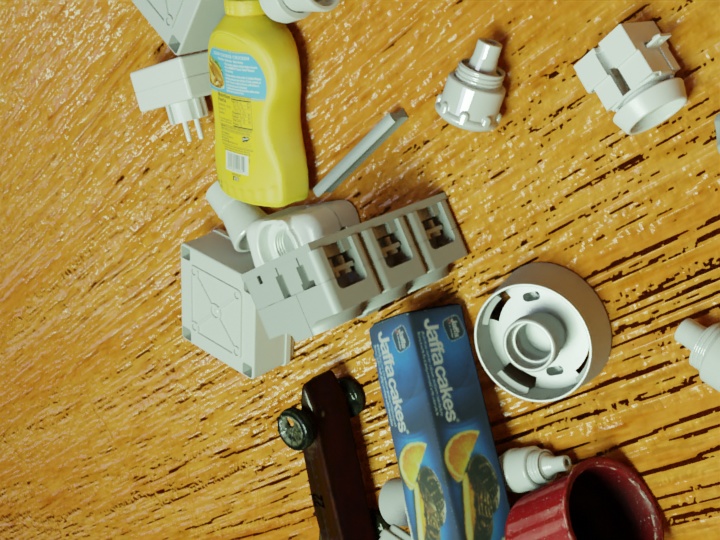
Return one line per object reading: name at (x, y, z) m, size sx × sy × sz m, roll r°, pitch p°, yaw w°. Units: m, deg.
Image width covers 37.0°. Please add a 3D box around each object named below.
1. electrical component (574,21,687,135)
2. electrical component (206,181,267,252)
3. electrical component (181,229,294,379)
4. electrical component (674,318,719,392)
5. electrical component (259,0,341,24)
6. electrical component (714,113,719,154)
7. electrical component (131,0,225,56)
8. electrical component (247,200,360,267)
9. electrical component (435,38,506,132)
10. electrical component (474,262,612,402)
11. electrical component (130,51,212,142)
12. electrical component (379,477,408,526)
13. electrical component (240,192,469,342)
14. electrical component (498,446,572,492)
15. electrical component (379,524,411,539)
electrical component at (0.172, -0.119, 0.673) m, size 0.066 × 0.048 × 0.055 m, roll -42°, pitch 69°, yaw 47°
electrical component at (-0.113, -0.055, 0.996) m, size 0.065 × 0.044 × 0.044 m, roll 53°, pitch 137°, yaw 21°
electrical component at (-0.117, 0.031, 1.025) m, size 0.109 × 0.056 × 0.108 m, roll 26°, pitch 125°, yaw 36°
electrical component at (0.233, 0.054, 0.691) m, size 0.062 × 0.048 × 0.048 m, roll 37°, pitch 131°, yaw 37°
electrical component at (-0.048, -0.221, 0.850) m, size 0.055 × 0.045 × 0.045 m, roll -2°, pitch 106°, yaw 47°
electrical component at (0.241, -0.082, 0.621) m, size 0.062 × 0.043 × 0.043 m, roll -13°, pitch 98°, yaw 46°
electrical component at (-0.151, -0.262, 0.928) m, size 0.108 × 0.056 × 0.108 m, roll 51°, pitch 136°, yaw 16°
electrical component at (-0.051, -0.025, 0.931) m, size 0.095 × 0.059 × 0.053 m, roll -4°, pitch 105°, yaw 46°
electrical component at (0.083, -0.132, 0.759) m, size 0.048 × 0.048 × 0.062 m, roll 34°, pitch 123°, yaw 30°
electrical component at (0.134, 0.046, 0.790) m, size 0.099 × 0.064 × 0.099 m, roll 10°, pitch 110°, yaw 29°
electrical component at (-0.162, -0.156, 0.993) m, size 0.083 × 0.047 × 0.075 m, roll -4°, pitch 105°, yaw 46°
electrical component at (0.059, 0.201, 0.933) m, size 0.081 × 0.043 × 0.043 m, roll -14°, pitch 97°, yaw 47°
electrical component at (0.000, 0.000, 0.822) m, size 0.089 × 0.150 × 0.061 m, roll -23°, pitch 90°, yaw 48°
electrical component at (0.137, 0.154, 0.839) m, size 0.061 × 0.035 × 0.035 m, roll -21°, pitch 92°, yaw 45°
electrical component at (0.069, 0.273, 0.905) m, size 0.109 × 0.109 × 0.056 m, roll 27°, pitch 80°, yaw 35°
